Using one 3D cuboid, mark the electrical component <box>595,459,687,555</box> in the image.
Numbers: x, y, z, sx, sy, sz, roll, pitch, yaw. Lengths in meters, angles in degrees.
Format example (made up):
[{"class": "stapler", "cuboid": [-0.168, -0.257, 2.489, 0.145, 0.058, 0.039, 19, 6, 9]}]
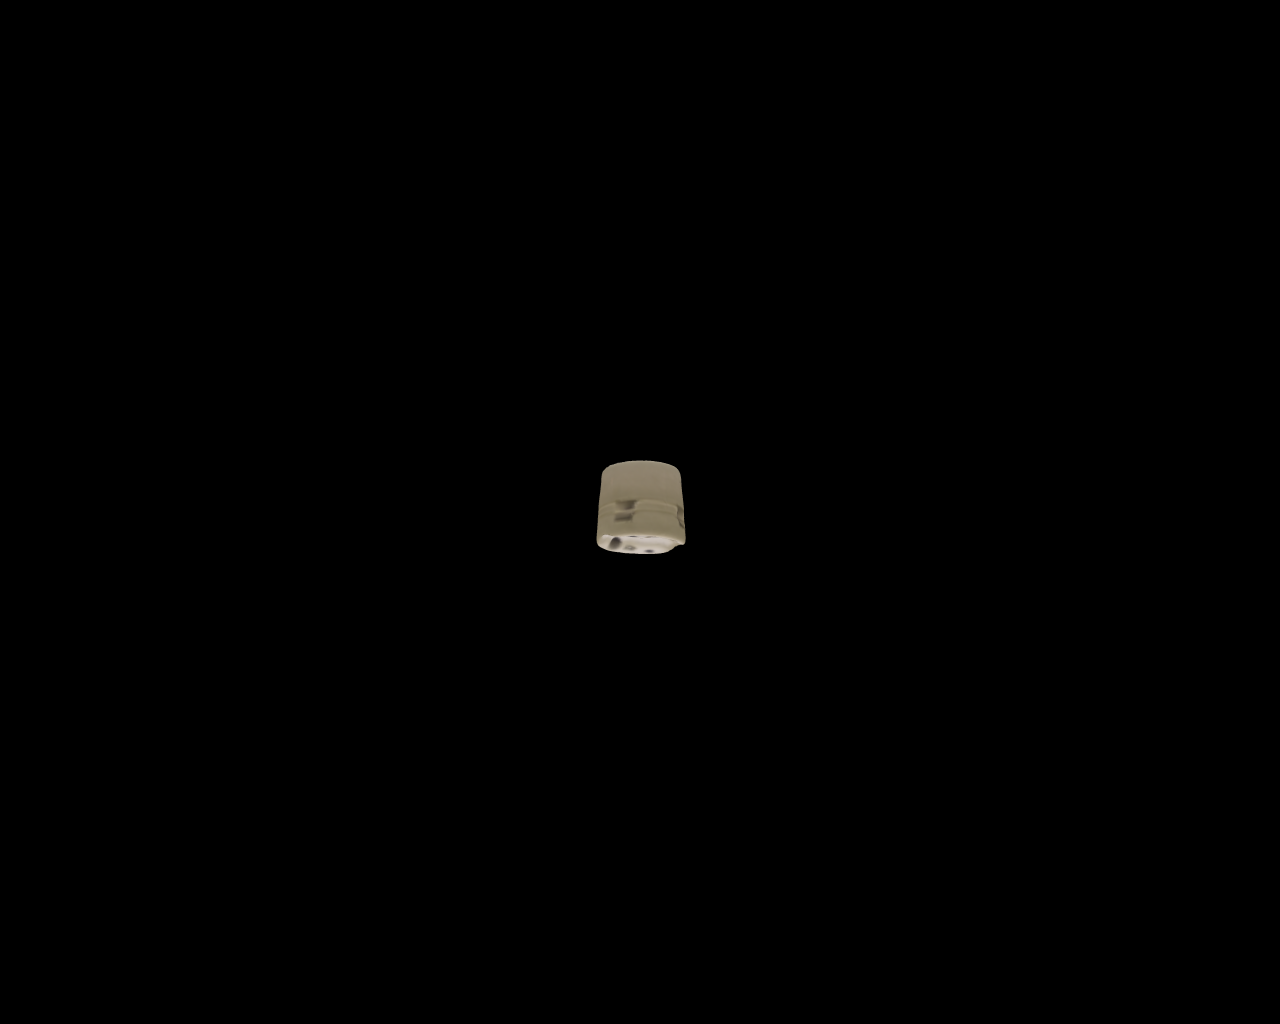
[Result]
[{"class": "electrical component", "cuboid": [0.001, -0.003, 0.650, 0.055, 0.047, 0.055, 0, -15, 0]}]
